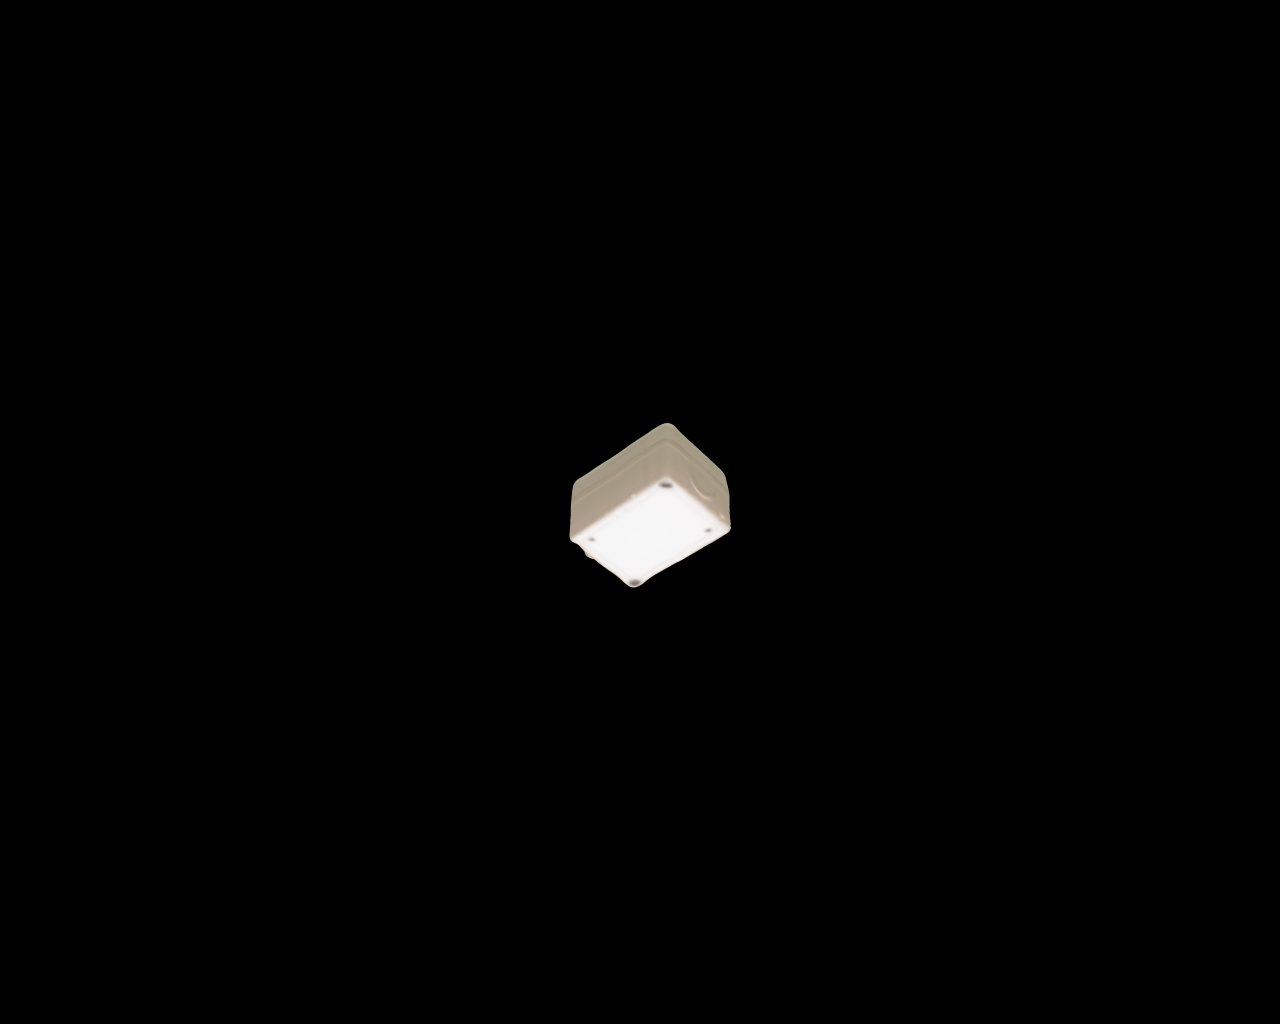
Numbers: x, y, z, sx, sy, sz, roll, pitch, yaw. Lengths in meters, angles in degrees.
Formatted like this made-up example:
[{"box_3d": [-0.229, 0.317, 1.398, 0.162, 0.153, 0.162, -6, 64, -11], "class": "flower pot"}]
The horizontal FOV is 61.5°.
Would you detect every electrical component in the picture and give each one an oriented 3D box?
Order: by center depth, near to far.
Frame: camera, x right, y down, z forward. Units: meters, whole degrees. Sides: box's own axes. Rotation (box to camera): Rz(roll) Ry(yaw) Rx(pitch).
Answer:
[{"box_3d": [0.001, -0.003, 0.650, 0.096, 0.061, 0.061, -32, -54, 27], "class": "electrical component"}]
